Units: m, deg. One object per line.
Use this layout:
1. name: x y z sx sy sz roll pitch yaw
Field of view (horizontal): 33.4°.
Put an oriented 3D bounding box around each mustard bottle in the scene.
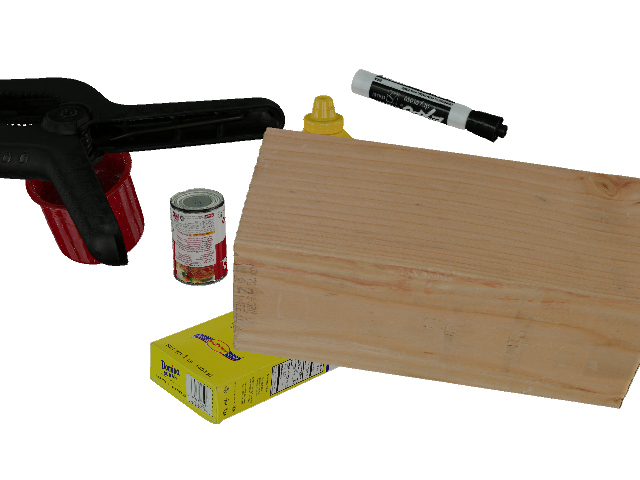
1. mustard bottle: 0.003 -0.058 1.120 0.096 0.192 0.058 -22 31 -39

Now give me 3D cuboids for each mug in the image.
1. mug: -0.205 -0.042 0.956 0.093 0.117 0.081 -8 -43 2

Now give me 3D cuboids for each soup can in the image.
1. soup can: -0.150 -0.005 1.313 0.068 0.102 0.068 0 26 0

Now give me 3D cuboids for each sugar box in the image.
1. sugar box: -0.056 0.099 0.964 0.175 0.048 0.093 -23 38 -40

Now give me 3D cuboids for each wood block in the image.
1. wood block: 0.063 0.014 0.564 0.206 0.090 0.090 8 -43 3

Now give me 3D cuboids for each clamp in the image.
1. clamp: -0.137 -0.064 0.641 0.210 0.036 0.164 23 42 31

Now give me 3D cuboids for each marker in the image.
1. marker: 0.080 -0.099 0.785 0.121 0.020 0.020 22 8 19
